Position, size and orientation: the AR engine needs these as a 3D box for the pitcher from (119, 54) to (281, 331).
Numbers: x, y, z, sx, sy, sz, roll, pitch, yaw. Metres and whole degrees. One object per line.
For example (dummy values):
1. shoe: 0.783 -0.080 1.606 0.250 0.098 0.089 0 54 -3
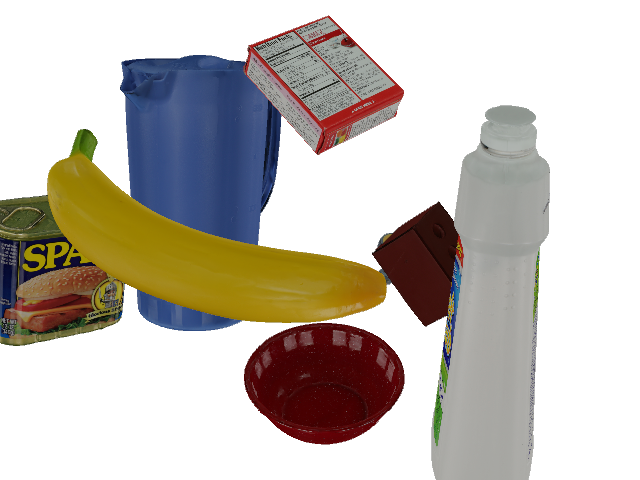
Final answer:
1. pitcher: -0.106 -0.048 0.983 0.149 0.243 0.145 0 14 -7

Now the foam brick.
1. foam brick: 0.091 0.020 0.872 0.051 0.078 0.052 -33 5 39

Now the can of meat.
1. can of meat: -0.181 0.018 0.726 0.101 0.084 0.058 -9 29 -38

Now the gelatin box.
1. gelatin box: 0.001 -0.109 0.739 0.073 0.089 0.030 -29 -25 -29

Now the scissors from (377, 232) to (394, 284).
1. scissors: 0.070 0.030 1.275 0.201 0.016 0.096 -11 41 -42

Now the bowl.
1. bowl: 0.004 0.155 1.084 0.162 0.055 0.162 -1 35 1

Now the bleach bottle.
1. bleach bottle: 0.107 0.035 0.660 0.068 0.251 0.102 4 30 7

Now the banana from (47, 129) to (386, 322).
1. banana: -0.066 -0.001 0.516 0.198 0.069 0.037 27 -28 22
